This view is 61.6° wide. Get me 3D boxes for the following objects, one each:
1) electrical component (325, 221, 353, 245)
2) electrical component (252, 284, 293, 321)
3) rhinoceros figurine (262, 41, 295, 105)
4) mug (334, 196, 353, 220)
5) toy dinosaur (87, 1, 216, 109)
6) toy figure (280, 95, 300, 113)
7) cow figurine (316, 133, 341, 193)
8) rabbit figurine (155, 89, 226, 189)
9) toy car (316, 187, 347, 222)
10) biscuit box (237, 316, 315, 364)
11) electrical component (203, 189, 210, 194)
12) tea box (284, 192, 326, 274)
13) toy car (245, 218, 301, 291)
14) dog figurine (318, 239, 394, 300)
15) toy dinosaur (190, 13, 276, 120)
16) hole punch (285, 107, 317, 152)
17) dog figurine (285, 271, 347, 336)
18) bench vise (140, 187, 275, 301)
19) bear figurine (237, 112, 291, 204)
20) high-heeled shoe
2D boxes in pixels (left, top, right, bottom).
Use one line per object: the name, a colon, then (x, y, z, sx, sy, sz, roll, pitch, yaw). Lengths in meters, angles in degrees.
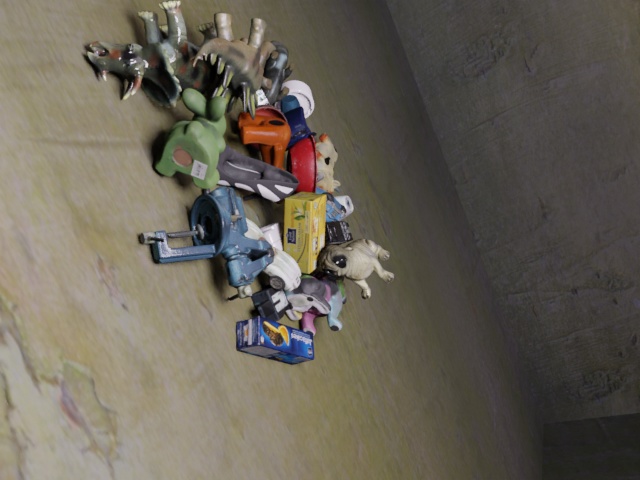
electrical component: (-0.003, -0.004, 1.346, 0.115, 0.134, 0.058, 0, 73, -59)
electrical component: (-0.111, 0.142, 1.156, 0.074, 0.048, 0.119, 66, 28, -8)
rhinoceros figurine: (-0.121, -0.447, 1.435, 0.073, 0.112, 0.190, 16, 70, -26)
mug: (0.043, -0.084, 1.510, 0.109, 0.107, 0.080, -3, 78, -60)
toy dinosaur: (-0.278, -0.357, 1.094, 0.405, 0.131, 0.192, -25, 113, -70)
toy figure: (-0.074, -0.322, 1.476, 0.154, 0.058, 0.064, 79, -9, -45)
cow figurine: (0.006, -0.205, 1.549, 0.127, 0.085, 0.195, 47, 35, -28)
rabbit figurine: (-0.234, -0.209, 1.026, 0.170, 0.121, 0.159, -77, -179, -49)
toy car: (-0.013, -0.080, 1.401, 0.162, 0.103, 0.109, 34, -3, 44)
biscuit box: (-0.090, 0.215, 1.137, 0.202, 0.059, 0.063, 31, 47, -52)
electrical component: (-0.222, -0.063, 1.105, 0.063, 0.021, 0.094, 29, 48, -53)
tea box: (-0.035, -0.019, 1.227, 0.098, 0.068, 0.169, -32, 126, -66)
toy car: (-0.120, 0.031, 1.152, 0.201, 0.056, 0.073, 42, 33, -8)
dog figurine: (0.069, 0.034, 1.293, 0.190, 0.121, 0.172, 33, 19, -35)
toy dinosaur: (-0.170, -0.361, 1.121, 0.471, 0.105, 0.198, -9, 105, -79)
hole punch: (-0.079, -0.280, 1.389, 0.116, 0.142, 0.092, -71, 138, -70)
dog figurine: (-0.002, 0.119, 1.314, 0.191, 0.108, 0.219, 54, 28, -25)
bench vise: (-0.210, 0.011, 0.993, 0.240, 0.129, 0.223, -6, 88, -41)
bear figurine: (-0.132, -0.187, 1.259, 0.120, 0.132, 0.195, -107, -155, -52)
high-heeled shoe: (-0.160, -0.166, 1.149, 0.248, 0.145, 0.086, 49, 34, -39)
